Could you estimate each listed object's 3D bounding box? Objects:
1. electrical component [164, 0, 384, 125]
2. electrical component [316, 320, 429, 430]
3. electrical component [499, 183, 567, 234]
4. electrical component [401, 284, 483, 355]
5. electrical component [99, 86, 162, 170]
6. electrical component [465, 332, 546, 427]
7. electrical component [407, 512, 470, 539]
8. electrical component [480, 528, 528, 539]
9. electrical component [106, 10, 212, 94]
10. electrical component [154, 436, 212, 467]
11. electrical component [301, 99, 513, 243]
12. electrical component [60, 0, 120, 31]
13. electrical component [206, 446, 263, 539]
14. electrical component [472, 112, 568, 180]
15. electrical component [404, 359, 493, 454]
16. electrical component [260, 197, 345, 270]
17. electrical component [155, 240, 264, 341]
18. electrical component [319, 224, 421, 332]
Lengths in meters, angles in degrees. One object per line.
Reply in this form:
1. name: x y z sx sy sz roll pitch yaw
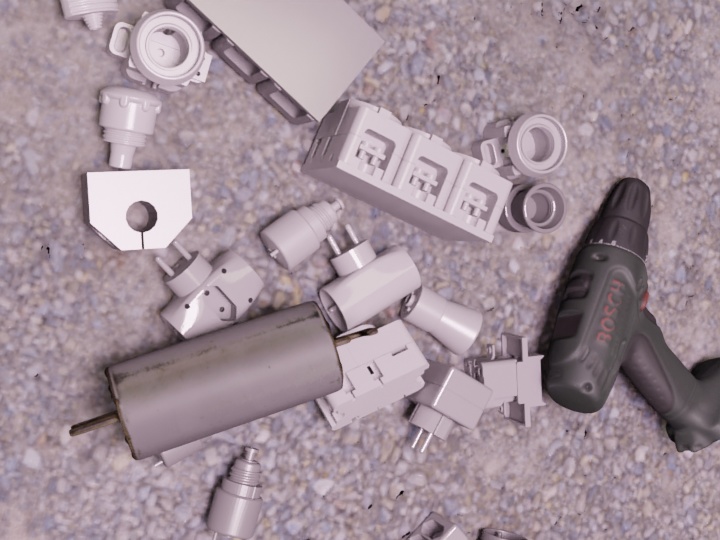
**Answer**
1. electrical component: -0.070 -0.199 0.866 0.150 0.062 0.089 42 78 -18
2. electrical component: 0.004 0.084 0.904 0.089 0.050 0.055 -23 63 -17
3. electrical component: 0.153 -0.055 0.965 0.045 0.055 0.045 -1 93 -22
4. electrical component: 0.069 0.041 0.946 0.065 0.044 0.044 30 82 -16
5. electrical component: -0.182 -0.110 0.836 0.048 0.048 0.062 8 97 -22
6. electrical component: 0.129 0.100 0.972 0.064 0.042 0.081 -5 94 -18
7. electrical component: 0.069 0.274 0.954 0.083 0.047 0.075 -44 107 -14
8. electrical component: 0.141 0.282 0.985 0.079 0.043 0.077 13 88 -22
9. electrical component: -0.153 -0.170 0.837 0.078 0.057 0.058 17 87 -22
10. electrical component: -0.137 0.126 0.867 0.078 0.040 0.040 -29 103 -18
11. electrical component: 0.040 -0.081 0.901 0.150 0.089 0.061 24 84 -21
12. electrical component: -0.211 -0.223 0.818 0.043 0.043 0.081 -15 98 -20
13. electrical component: -0.099 0.185 0.886 0.040 0.040 0.078 17 86 -22
14. electrical component: 0.149 -0.111 0.960 0.078 0.057 0.058 -17 99 -20
15. electrical component: 0.067 0.123 0.935 0.047 0.066 0.076 32 81 -20
16. electrical component: -0.047 -0.034 0.895 0.078 0.040 0.040 -38 105 -16
17. electrical component: -0.130 0.012 0.862 0.077 0.043 0.079 -45 111 -14
18. electrical component: 0.000 0.000 0.914 0.077 0.043 0.079 -31 96 -18
